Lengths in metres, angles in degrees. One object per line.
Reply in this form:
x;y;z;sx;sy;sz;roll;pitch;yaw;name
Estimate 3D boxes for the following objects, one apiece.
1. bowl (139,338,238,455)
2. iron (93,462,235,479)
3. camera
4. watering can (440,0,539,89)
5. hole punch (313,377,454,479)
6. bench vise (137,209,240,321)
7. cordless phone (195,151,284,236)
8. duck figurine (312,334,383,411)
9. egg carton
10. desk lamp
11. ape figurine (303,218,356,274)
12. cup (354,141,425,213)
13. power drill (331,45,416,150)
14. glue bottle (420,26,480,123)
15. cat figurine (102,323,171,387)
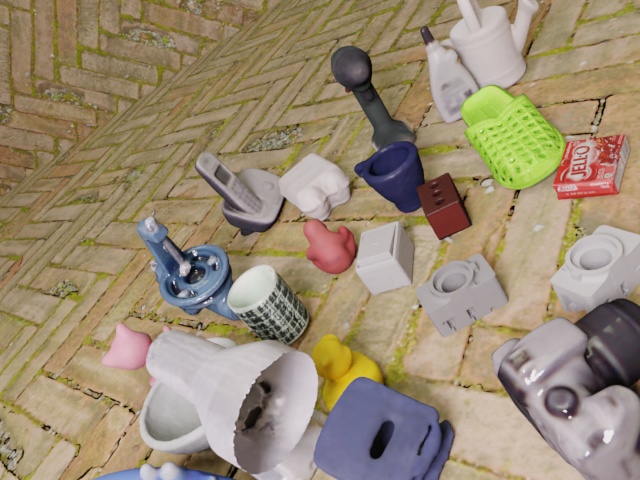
-0.151;0.217;0.762;0.167;0.075;0.167;-25;34;18;bowl
-0.202;0.299;0.640;0.258;0.142;0.118;-28;33;13;iron
0.237;0.115;0.496;0.137;0.101;0.143;-37;32;0;camera
0.283;-0.363;0.983;0.172;0.195;0.100;-29;33;12;watering can
0.064;0.199;0.562;0.100;0.091;0.109;0;47;44;hole punch
-0.239;0.049;0.927;0.206;0.220;0.121;-10;40;35;bench vise
-0.152;-0.113;1.087;0.094;0.185;0.147;-19;36;26;cordless phone
0.024;0.154;0.664;0.077;0.086;0.104;-30;32;10;duck figurine
-0.009;-0.098;1.040;0.107;0.070;0.150;-41;32;-7;egg carton
-0.077;0.180;0.606;0.202;0.214;0.118;3;49;46;desk lamp
0.008;0.003;0.870;0.077;0.092;0.076;-26;33;17;ape figurine
0.114;-0.089;0.885;0.117;0.095;0.092;0;47;44;cup
0.088;-0.253;1.016;0.075;0.209;0.229;-32;32;7;power drill
0.212;-0.286;0.972;0.078;0.174;0.037;-27;33;16;glue bottle
-0.269;0.171;0.894;0.127;0.118;0.067;-24;34;20;cat figurine
